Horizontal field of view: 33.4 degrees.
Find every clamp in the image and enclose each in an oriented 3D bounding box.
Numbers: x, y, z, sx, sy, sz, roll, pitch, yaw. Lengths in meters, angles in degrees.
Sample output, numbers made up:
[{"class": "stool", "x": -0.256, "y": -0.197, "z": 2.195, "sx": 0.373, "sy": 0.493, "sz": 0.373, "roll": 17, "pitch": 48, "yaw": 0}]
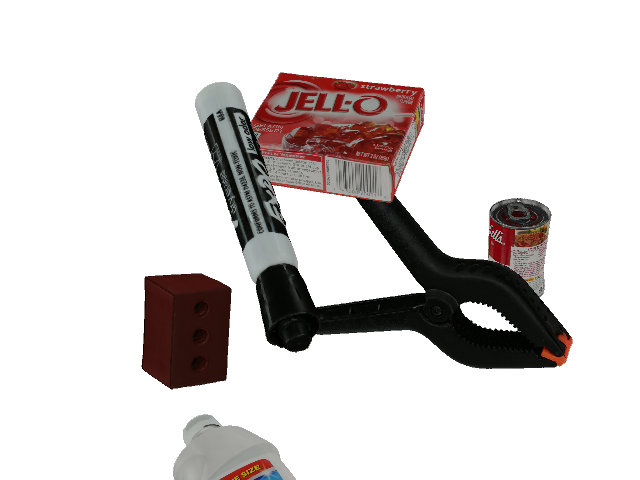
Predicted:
[{"class": "clamp", "x": 0.089, "y": 0.034, "z": 0.802, "sx": 0.210, "sy": 0.165, "sz": 0.036, "roll": 18, "pitch": 39, "yaw": 15}]

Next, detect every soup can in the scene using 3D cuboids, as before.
[{"class": "soup can", "x": 0.225, "y": 0.012, "z": 1.214, "sx": 0.068, "sy": 0.102, "sz": 0.068, "roll": -2, "pitch": 30, "yaw": 1}]

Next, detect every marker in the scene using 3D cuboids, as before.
[{"class": "marker", "x": -0.023, "y": -0.011, "z": 0.381, "sx": 0.020, "sy": 0.121, "sz": 0.020, "roll": -12, "pitch": -39, "yaw": -10}]

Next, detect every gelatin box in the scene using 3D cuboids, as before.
[{"class": "gelatin box", "x": 0.007, "y": -0.060, "z": 0.597, "sx": 0.089, "sy": 0.030, "sz": 0.073, "roll": 10, "pitch": 44, "yaw": 16}]

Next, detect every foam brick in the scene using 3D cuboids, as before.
[{"class": "foam brick", "x": -0.106, "y": 0.069, "z": 0.839, "sx": 0.052, "sy": 0.078, "sz": 0.051, "roll": -5, "pitch": 14, "yaw": -34}]

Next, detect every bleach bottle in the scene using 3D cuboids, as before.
[{"class": "bleach bottle", "x": -0.047, "y": 0.206, "z": 0.723, "sx": 0.102, "sy": 0.068, "sz": 0.251, "roll": -16, "pitch": 34, "yaw": -19}]
